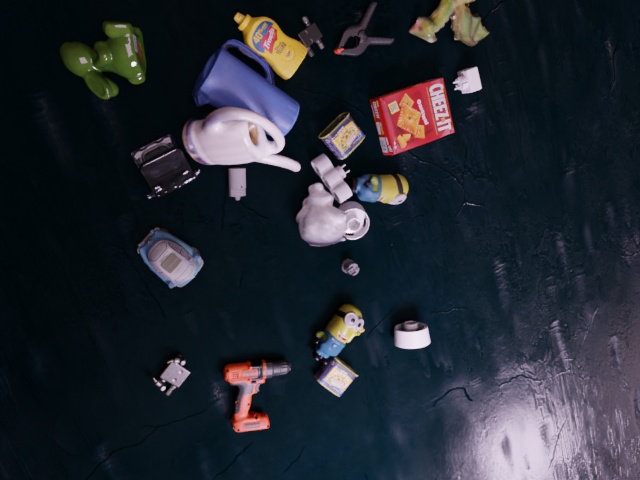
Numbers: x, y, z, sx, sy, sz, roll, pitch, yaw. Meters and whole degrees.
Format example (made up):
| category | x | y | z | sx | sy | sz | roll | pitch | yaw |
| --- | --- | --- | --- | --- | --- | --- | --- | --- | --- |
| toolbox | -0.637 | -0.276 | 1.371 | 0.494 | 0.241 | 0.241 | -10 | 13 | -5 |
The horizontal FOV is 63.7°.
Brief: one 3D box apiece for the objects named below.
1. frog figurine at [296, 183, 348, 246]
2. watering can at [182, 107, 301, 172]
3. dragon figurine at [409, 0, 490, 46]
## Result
| category | x | y | z | sx | sy | sz | roll | pitch | yaw |
| --- | --- | --- | --- | --- | --- | --- | --- | --- | --- |
| frog figurine | 0.004 | -0.068 | 1.358 | 0.124 | 0.137 | 0.157 | -28 | 118 | -55 |
| watering can | -0.185 | -0.223 | 1.237 | 0.224 | 0.343 | 0.105 | -3 | 75 | 15 |
| dragon figurine | 0.430 | -0.681 | 1.465 | 0.413 | 0.124 | 0.237 | -25 | 124 | -14 |
